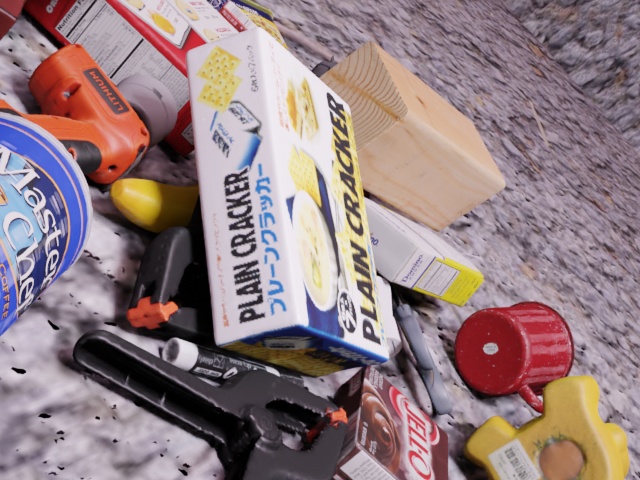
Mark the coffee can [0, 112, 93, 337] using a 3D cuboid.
[{"bbox_3d":[-0.186,0.005,0.527,0.103,0.103,0.140,43,24,-8],"label":"coffee can"}]

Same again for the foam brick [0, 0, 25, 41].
[{"bbox_3d":[-0.256,-0.170,0.752,0.078,0.053,0.051,36,26,-26],"label":"foam brick"}]

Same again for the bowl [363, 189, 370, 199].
[{"bbox_3d":[-0.005,-0.069,1.009,0.162,0.055,0.162,38,25,-21],"label":"bowl"}]

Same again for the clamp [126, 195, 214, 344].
[{"bbox_3d":[-0.075,0.030,0.741,0.120,0.039,0.171,61,31,-16],"label":"clamp"}]

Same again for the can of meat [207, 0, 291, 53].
[{"bbox_3d":[-0.077,-0.201,1.095,0.101,0.058,0.084,14,42,-51],"label":"can of meat"}]

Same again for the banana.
[{"bbox_3d":[-0.095,-0.039,0.816,0.069,0.037,0.197,65,30,-10],"label":"banana"}]

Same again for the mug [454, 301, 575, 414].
[{"bbox_3d":[0.185,0.113,0.999,0.081,0.093,0.117,4,51,-51],"label":"mug"}]

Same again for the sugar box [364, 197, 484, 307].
[{"bbox_3d":[0.080,0.011,0.986,0.093,0.048,0.176,41,12,29],"label":"sugar box"}]

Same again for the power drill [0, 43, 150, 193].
[{"bbox_3d":[-0.210,-0.088,0.696,0.184,0.057,0.187,54,27,7],"label":"power drill"}]

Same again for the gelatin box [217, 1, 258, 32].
[{"bbox_3d":[-0.080,-0.171,1.020,0.089,0.073,0.030,43,24,-11],"label":"gelatin box"}]

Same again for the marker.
[{"bbox_3d":[-0.055,0.089,0.720,0.120,0.020,0.020,23,33,-43],"label":"marker"}]

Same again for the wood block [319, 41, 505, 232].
[{"bbox_3d":[0.082,-0.092,1.008,0.205,0.090,0.091,26,34,-53],"label":"wood block"}]

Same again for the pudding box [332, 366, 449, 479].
[{"bbox_3d":[0.051,0.153,0.770,0.090,0.039,0.113,42,24,-12],"label":"pudding box"}]

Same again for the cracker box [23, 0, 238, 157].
[{"bbox_3d":[-0.152,-0.182,0.923,0.213,0.072,0.164,43,23,-6],"label":"cracker box"}]

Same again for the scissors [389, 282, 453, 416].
[{"bbox_3d":[0.073,0.062,0.938,0.096,0.016,0.202,67,1,-50],"label":"scissors"}]

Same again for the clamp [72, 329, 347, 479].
[{"bbox_3d":[-0.043,0.131,0.651,0.209,0.036,0.165,14,40,-52],"label":"clamp"}]
